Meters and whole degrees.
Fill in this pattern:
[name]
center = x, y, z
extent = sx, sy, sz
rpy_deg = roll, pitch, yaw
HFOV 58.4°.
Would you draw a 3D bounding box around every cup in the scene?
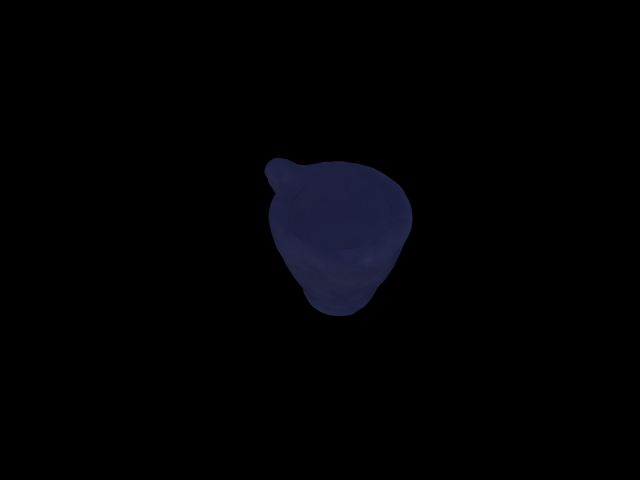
[cup]
center = 0.004, 0.001, 0.400
extent = 0.092, 0.095, 0.117
rpy_deg = -36, 58, -27
